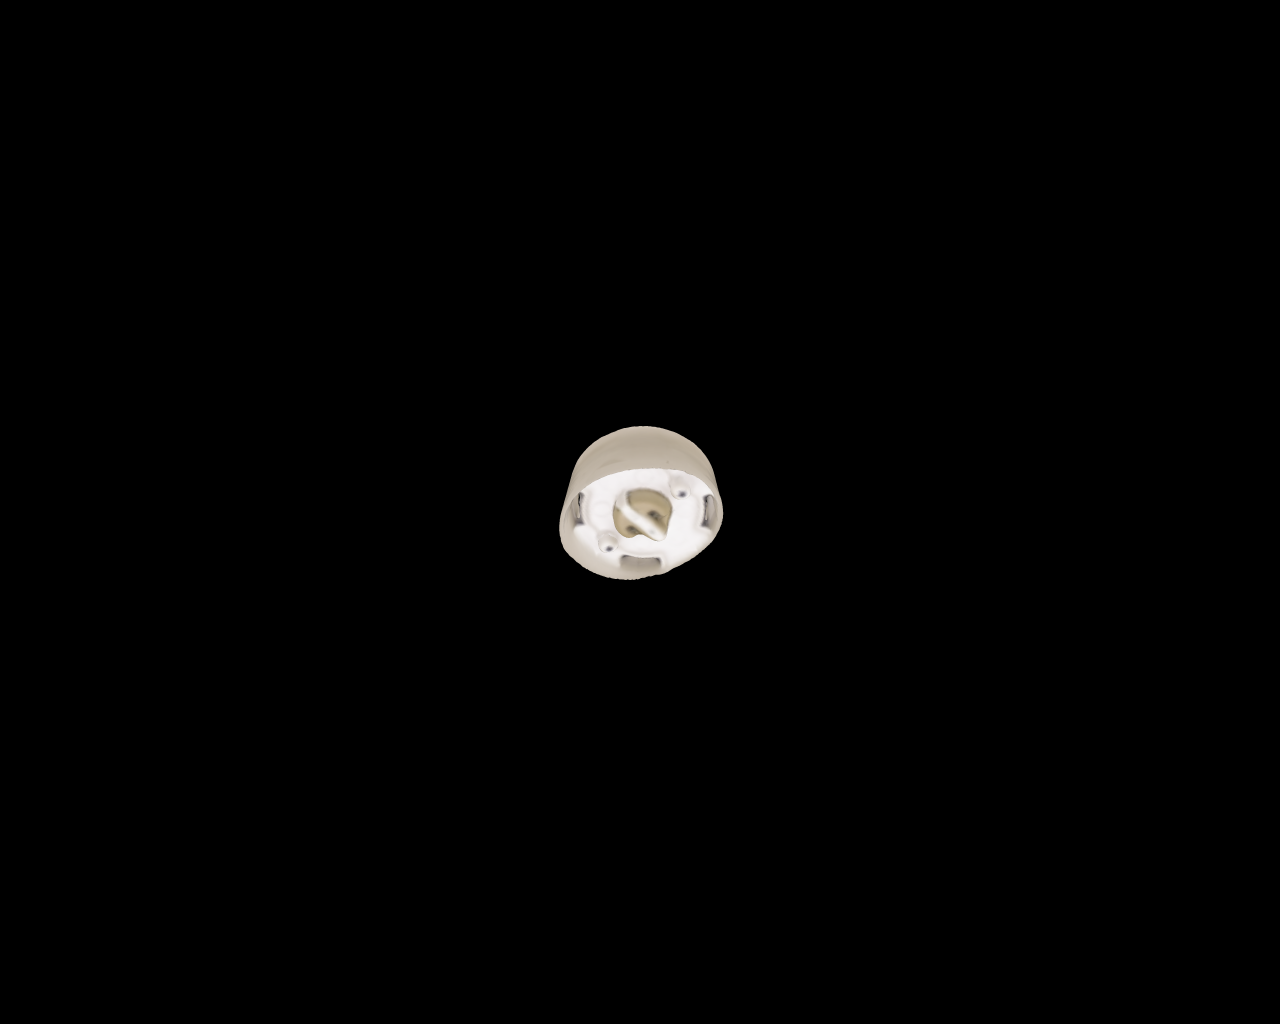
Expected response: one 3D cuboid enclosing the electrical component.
[{"bbox_3d":[0.001,-0.003,0.650,0.099,0.099,0.064,0,37,0],"label":"electrical component"}]
